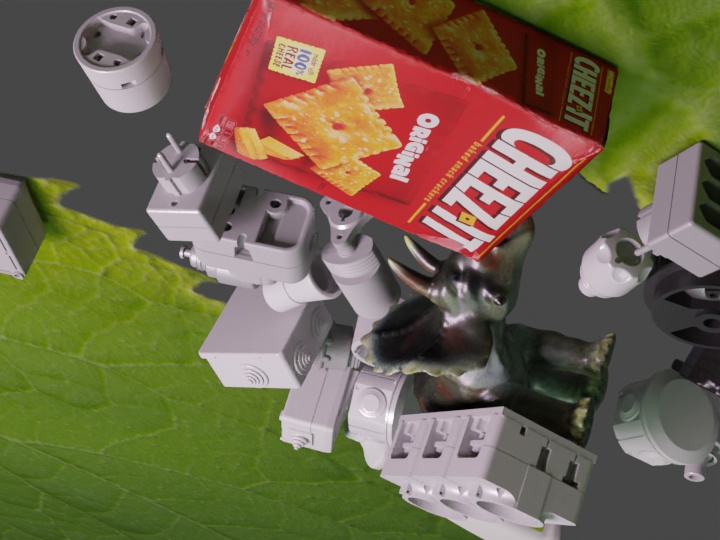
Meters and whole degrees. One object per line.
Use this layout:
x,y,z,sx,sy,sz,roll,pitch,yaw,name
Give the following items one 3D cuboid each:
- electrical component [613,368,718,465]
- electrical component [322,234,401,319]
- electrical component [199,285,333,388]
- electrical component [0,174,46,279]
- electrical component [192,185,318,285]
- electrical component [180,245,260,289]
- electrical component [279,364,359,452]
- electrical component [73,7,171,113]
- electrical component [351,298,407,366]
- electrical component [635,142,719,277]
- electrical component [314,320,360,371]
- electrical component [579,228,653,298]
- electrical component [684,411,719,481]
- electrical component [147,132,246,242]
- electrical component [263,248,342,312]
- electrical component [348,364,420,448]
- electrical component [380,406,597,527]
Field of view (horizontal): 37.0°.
0.260,0.127,0.914,0.080,0.080,0.051,28,154,-18,electrical component
0.000,0.000,0.869,0.043,0.043,0.081,1,146,25,electrical component
-0.081,0.059,0.955,0.100,0.099,0.048,-2,132,29,electrical component
-0.320,-0.039,0.948,0.062,0.061,0.096,12,150,8,electrical component
-0.084,-0.027,0.856,0.095,0.053,0.059,12,150,9,electrical component
-0.115,-0.009,0.916,0.078,0.040,0.040,11,149,11,electrical component
-0.041,0.135,1.060,0.061,0.096,0.061,14,150,5,electrical component
-0.155,-0.137,0.711,0.055,0.055,0.047,9,153,13,electrical component
0.022,0.055,0.945,0.055,0.047,0.055,13,150,8,electrical component
0.205,-0.031,0.692,0.047,0.065,0.077,28,148,-19,electrical component
-0.011,0.073,0.996,0.062,0.048,0.048,10,150,-4,electrical component
0.180,0.000,0.779,0.043,0.043,0.062,21,151,-7,electrical component
0.301,0.156,0.957,0.043,0.062,0.043,13,150,8,electrical component
-0.129,-0.069,0.798,0.047,0.065,0.076,3,147,23,electrical component
-0.050,0.011,0.907,0.065,0.044,0.044,-22,132,40,electrical component
0.026,0.129,1.035,0.051,0.080,0.080,12,150,19,electrical component
0.092,0.153,0.817,0.089,0.061,0.150,29,159,-20,electrical component
